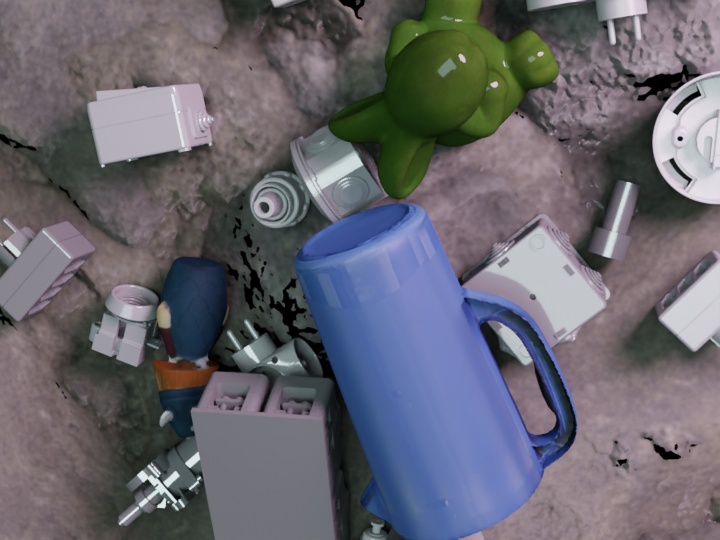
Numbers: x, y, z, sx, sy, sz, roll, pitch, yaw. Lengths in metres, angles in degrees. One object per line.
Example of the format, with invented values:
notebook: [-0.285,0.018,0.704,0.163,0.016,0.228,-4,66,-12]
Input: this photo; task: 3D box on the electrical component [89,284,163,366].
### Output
electrical component: [-0.203,0.046,0.944,0.066,0.048,0.055,21,112,7]

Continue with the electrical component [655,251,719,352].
electrical component: [0.282,0.036,0.837,0.077,0.047,0.065,43,106,1]

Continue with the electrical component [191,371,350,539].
electrical component: [-0.069,0.175,0.904,0.105,0.060,0.186,2,123,10]

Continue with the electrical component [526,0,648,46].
electrical component: [0.195,-0.207,0.805,0.138,0.052,0.073,-7,99,13]

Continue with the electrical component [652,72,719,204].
electrical component: [0.269,-0.099,0.805,0.099,0.064,0.099,2,101,12]

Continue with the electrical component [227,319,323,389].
electrical component: [-0.085,0.080,0.926,0.077,0.044,0.079,-32,93,16]

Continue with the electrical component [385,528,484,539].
electrical component: [0.062,0.246,0.892,0.078,0.113,0.057,-20,93,15]

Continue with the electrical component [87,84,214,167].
electrical component: [-0.169,-0.126,0.894,0.096,0.062,0.061,-9,99,14]

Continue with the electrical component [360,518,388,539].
electrical component: [0.010,0.256,0.942,0.040,0.040,0.078,11,103,10]

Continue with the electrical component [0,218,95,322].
electrical component: [-0.294,-0.012,0.951,0.076,0.047,0.083,44,106,1]

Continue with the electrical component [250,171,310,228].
electrical component: [-0.071,-0.055,0.887,0.048,0.062,0.048,2,101,12]

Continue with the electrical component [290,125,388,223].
electrical component: [-0.017,-0.079,0.863,0.051,0.080,0.080,-30,94,11]

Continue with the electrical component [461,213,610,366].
electrical component: [0.140,0.017,0.863,0.100,0.048,0.099,-39,91,17]
